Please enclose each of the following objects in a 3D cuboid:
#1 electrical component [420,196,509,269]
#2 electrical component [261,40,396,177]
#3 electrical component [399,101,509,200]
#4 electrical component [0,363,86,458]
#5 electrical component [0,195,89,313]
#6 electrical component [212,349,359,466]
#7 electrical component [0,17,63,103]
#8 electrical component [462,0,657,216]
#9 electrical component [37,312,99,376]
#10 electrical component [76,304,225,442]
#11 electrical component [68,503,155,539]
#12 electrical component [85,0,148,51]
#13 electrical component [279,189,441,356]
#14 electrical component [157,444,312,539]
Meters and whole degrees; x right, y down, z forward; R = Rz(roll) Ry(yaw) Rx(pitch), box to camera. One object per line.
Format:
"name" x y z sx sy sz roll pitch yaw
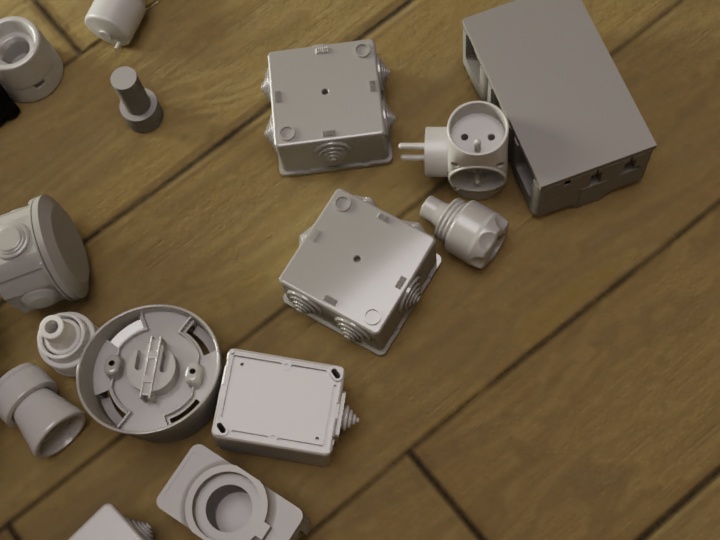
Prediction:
"electrical component" 0.074 -0.032 0.786 0.062 0.043 0.043 31 75 17
"electrical component" -0.024 -0.126 0.827 0.100 0.048 0.099 -7 69 3
"electrical component" 0.068 -0.086 0.788 0.079 0.077 0.044 1 70 6
"electrical component" -0.229 0.099 0.763 0.055 0.045 0.045 41 78 18
"electrical component" -0.235 -0.011 0.787 0.051 0.080 0.080 -20 69 3
"electrical component" -0.049 0.097 0.742 0.096 0.061 0.061 9 71 0
"electrical component" -0.274 -0.171 0.867 0.055 0.047 0.055 -2 69 5
"electrical component" 0.145 -0.126 0.805 0.089 0.061 0.150 -20 69 -2
"electrical component" -0.210 0.050 0.770 0.043 0.062 0.043 -2 69 5
"electrical component" -0.144 0.073 0.754 0.099 0.064 0.099 -2 69 5
"electrical component" -0.164 0.218 0.710 0.100 0.048 0.100 42 78 18
"electrical component" -0.194 -0.221 0.883 0.040 0.040 0.078 18 72 12
"electrical component" 0.000 0.000 0.777 0.100 0.048 0.099 28 75 14
"electrical component" -0.084 0.162 0.720 0.089 0.055 0.050 30 75 15
